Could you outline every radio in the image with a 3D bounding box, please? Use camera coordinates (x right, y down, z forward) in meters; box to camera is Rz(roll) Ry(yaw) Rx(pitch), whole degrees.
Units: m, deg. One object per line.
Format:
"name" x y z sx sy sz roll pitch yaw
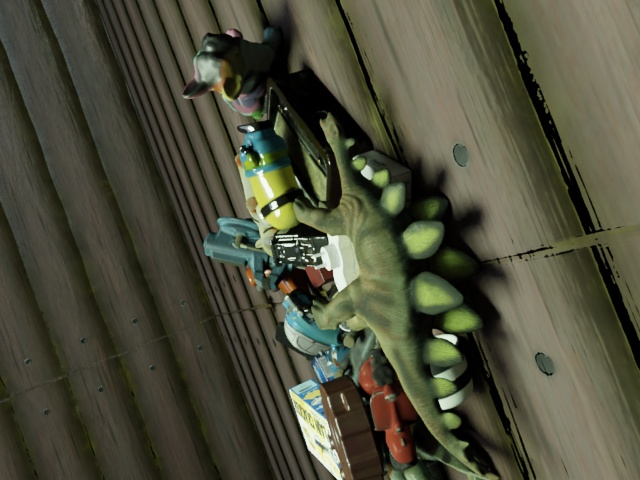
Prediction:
"radio" -0.009 -0.158 0.856 0.230 0.073 0.131 56 157 31

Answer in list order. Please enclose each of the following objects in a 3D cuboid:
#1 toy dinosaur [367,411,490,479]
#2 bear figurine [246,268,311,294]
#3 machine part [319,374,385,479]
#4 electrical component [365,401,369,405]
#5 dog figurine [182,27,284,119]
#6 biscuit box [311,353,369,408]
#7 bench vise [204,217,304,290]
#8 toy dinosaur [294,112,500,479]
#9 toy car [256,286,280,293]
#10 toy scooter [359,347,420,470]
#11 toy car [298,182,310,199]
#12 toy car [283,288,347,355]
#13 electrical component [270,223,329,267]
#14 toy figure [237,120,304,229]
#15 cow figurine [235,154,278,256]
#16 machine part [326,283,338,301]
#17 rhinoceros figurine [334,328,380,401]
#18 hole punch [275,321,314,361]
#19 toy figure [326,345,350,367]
"toy dinosaur" 0.153 0.329 0.863 0.192 0.131 0.404 59 151 24
"bear figurine" -0.061 0.133 1.192 0.120 0.132 0.196 19 -133 -68
"machine part" 0.045 0.299 0.838 0.179 0.056 0.179 166 89 -81
"electrical component" 0.082 0.301 1.094 0.075 0.048 0.119 67 161 6
"dog figurine" -0.140 -0.258 0.885 0.219 0.109 0.191 -68 -17 -48
"biscuit box" 0.053 0.340 1.181 0.203 0.059 0.062 61 158 22
"bench vise" -0.120 -0.025 1.128 0.128 0.224 0.240 61 -141 -69
"toy dinosaur" 0.091 0.063 0.661 0.199 0.105 0.471 -17 89 36
"toy car" -0.115 0.053 1.294 0.053 0.089 0.201 55 154 39
"toy scooter" 0.099 0.221 0.774 0.184 0.075 0.135 -104 -1 -52
"toy car" -0.029 -0.091 0.997 0.073 0.056 0.201 -167 60 -74
"toy car" -0.012 0.169 1.038 0.103 0.161 0.109 -57 37 8
"electrical component" -0.002 -0.003 0.899 0.134 0.115 0.058 -1 116 24
"toy figure" -0.078 -0.104 0.870 0.089 0.082 0.180 -165 59 -69
"cow figurine" -0.097 -0.057 0.997 0.127 0.085 0.195 77 176 -68
"machine part" 0.042 0.095 0.981 0.039 0.084 0.139 37 167 -1
"rhinoceros figurine" 0.076 0.213 0.946 0.073 0.112 0.190 18 123 13
"hole punch" -0.034 0.214 1.272 0.116 0.092 0.142 32 146 9
"toy figure" 0.052 0.236 1.093 0.058 0.064 0.154 35 167 -11
